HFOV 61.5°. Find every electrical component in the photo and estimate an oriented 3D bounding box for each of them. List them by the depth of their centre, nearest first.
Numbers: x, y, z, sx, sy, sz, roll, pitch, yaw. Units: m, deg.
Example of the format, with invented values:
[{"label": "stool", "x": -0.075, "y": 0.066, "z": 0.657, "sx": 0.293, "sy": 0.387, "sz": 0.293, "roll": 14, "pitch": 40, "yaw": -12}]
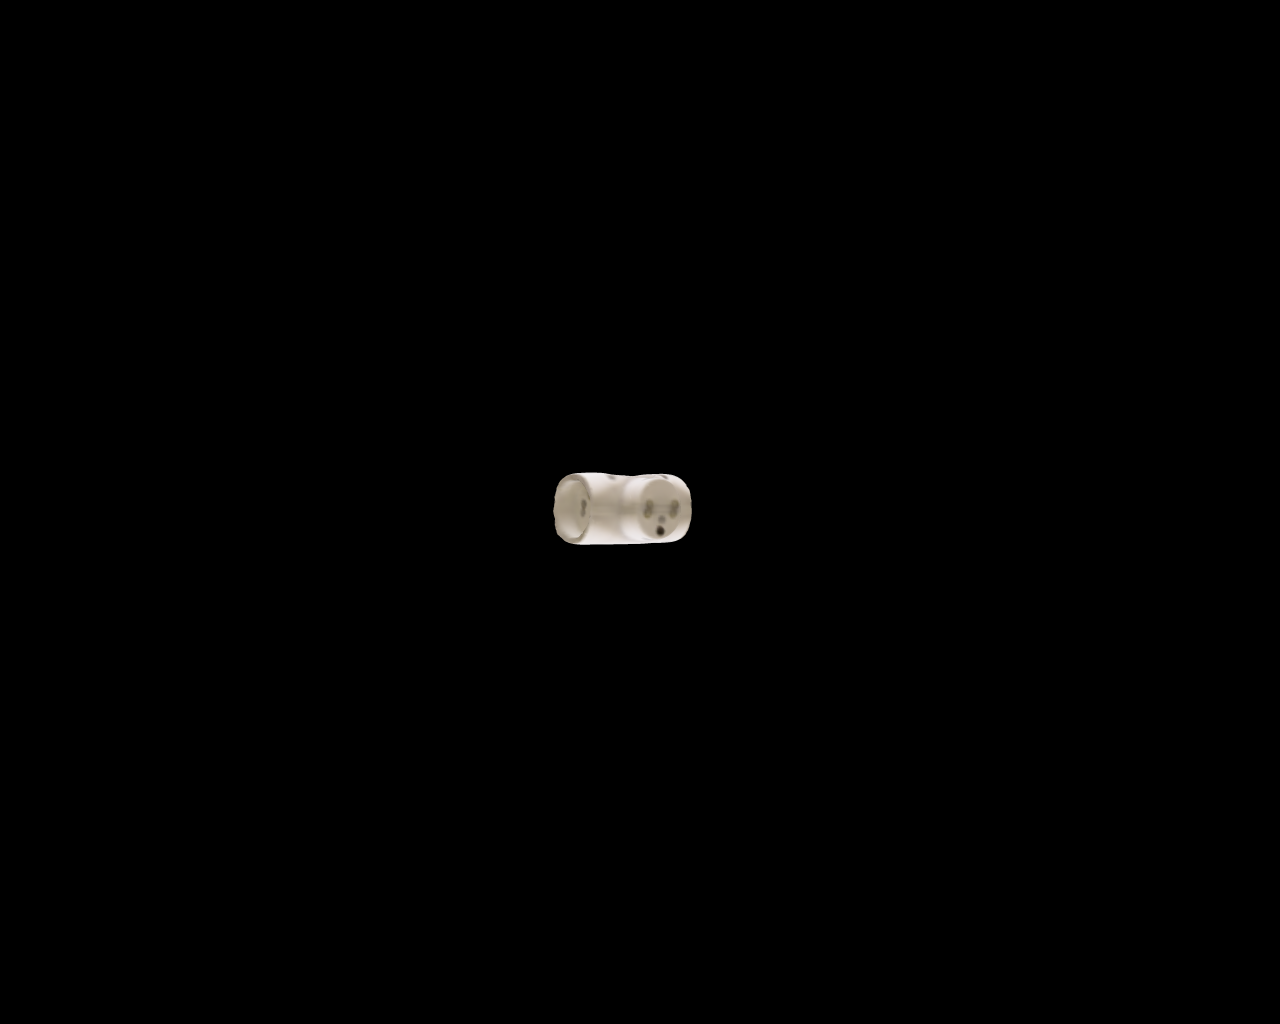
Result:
[{"label": "electrical component", "x": 0.001, "y": -0.003, "z": 0.650, "sx": 0.077, "sy": 0.044, "sz": 0.079, "roll": 0, "pitch": 0, "yaw": -37}]
